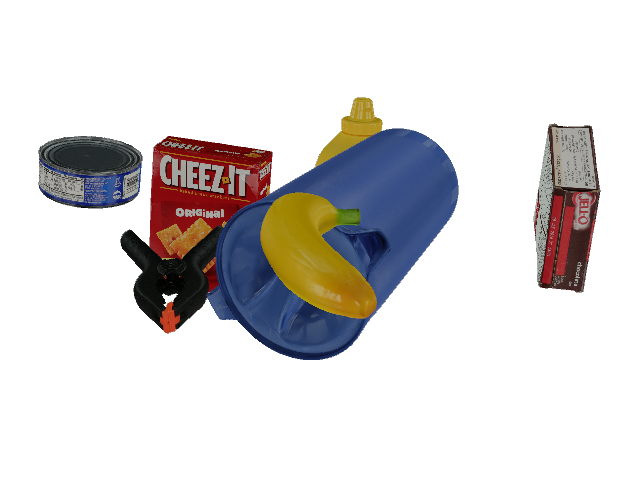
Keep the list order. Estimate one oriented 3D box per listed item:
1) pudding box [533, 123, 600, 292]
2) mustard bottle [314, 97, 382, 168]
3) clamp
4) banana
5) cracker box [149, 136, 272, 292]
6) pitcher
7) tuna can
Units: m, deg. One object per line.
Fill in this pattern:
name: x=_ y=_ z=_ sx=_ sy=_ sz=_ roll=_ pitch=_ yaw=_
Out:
pudding box: x=0.191 y=-0.028 z=0.830 sx=0.039 sy=0.090 sz=0.113 roll=5 pitch=32 yaw=5
mustard bottle: x=0.038 y=-0.049 z=1.085 sx=0.096 sy=0.192 sz=0.058 roll=-7 pitch=19 yaw=-26
clamp: x=-0.150 y=0.034 z=1.154 sx=0.120 sy=0.039 sz=0.171 roll=-13 pitch=38 yaw=-7
banana: x=-0.004 y=0.001 z=0.677 sx=0.069 sy=0.037 sz=0.198 roll=0 pitch=19 yaw=0
cracker box: x=-0.163 y=-0.032 z=1.562 sx=0.164 sy=0.214 sz=0.072 roll=9 pitch=21 yaw=10
pitcher: x=0.019 y=-0.008 z=0.906 sx=0.149 sy=0.145 sz=0.242 roll=23 pitch=31 yaw=18
tuna can: x=-0.194 y=-0.058 z=0.900 sx=0.086 sy=0.034 sz=0.086 roll=7 pitch=24 yaw=-3
